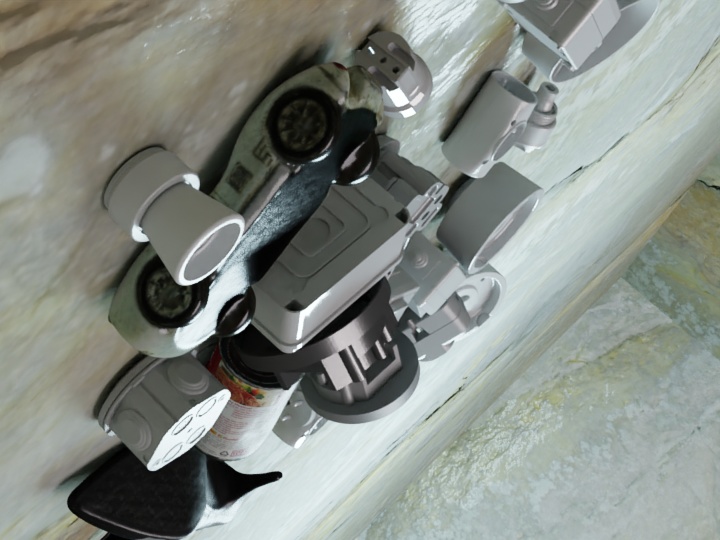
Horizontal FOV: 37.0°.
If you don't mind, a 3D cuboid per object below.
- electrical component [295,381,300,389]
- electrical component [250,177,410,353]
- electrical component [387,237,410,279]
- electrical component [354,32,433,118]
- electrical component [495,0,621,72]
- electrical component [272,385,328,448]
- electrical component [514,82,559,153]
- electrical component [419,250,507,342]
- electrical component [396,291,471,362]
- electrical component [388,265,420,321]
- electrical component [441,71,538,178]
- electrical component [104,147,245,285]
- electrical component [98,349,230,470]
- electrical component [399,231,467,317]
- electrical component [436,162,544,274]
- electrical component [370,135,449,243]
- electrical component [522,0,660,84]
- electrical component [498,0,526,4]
[{"bbox_3d":[-0.075,0.094,0.923,0.044,0.044,0.065,-50,171,9],"label":"electrical component"},{"bbox_3d":[-0.031,-0.011,0.690,0.113,0.078,0.057,-40,161,-27],"label":"electrical component"},{"bbox_3d":[0.000,0.000,0.837,0.099,0.064,0.099,-44,165,-15],"label":"electrical component"},{"bbox_3d":[0.019,-0.116,0.637,0.040,0.040,0.046,-48,160,2],"label":"electrical component"},{"bbox_3d":[0.141,-0.188,0.750,0.061,0.062,0.096,-50,166,11],"label":"electrical component"},{"bbox_3d":[-0.058,0.138,1.077,0.077,0.044,0.079,-50,166,9],"label":"electrical component"},{"bbox_3d":[0.157,-0.140,0.965,0.043,0.043,0.062,-34,159,-43],"label":"electrical component"},{"bbox_3d":[0.099,0.022,1.173,0.108,0.060,0.108,-23,143,-19],"label":"electrical component"},{"bbox_3d":[0.060,0.054,1.088,0.095,0.053,0.059,-31,131,12],"label":"electrical component"},{"bbox_3d":[0.007,0.028,0.939,0.096,0.061,0.062,-54,165,24],"label":"electrical component"},{"bbox_3d":[0.113,-0.121,0.884,0.079,0.044,0.077,-26,154,-57],"label":"electrical component"},{"bbox_3d":[-0.090,-0.027,0.521,0.045,0.055,0.045,-44,165,-14],"label":"electrical component"},{"bbox_3d":[-0.131,0.091,0.724,0.080,0.051,0.080,-44,165,-14],"label":"electrical component"},{"bbox_3d":[0.054,0.002,1.005,0.061,0.062,0.096,-48,166,2],"label":"electrical component"},{"bbox_3d":[0.120,-0.056,1.045,0.108,0.060,0.108,-44,165,-14],"label":"electrical component"},{"bbox_3d":[0.021,-0.058,0.760,0.058,0.057,0.078,-50,166,10],"label":"electrical component"},{"bbox_3d":[0.177,-0.191,0.843,0.099,0.064,0.099,-44,165,-15],"label":"electrical component"},{"bbox_3d":[0.087,-0.186,0.640,0.040,0.040,0.078,-50,165,11],"label":"electrical component"}]
